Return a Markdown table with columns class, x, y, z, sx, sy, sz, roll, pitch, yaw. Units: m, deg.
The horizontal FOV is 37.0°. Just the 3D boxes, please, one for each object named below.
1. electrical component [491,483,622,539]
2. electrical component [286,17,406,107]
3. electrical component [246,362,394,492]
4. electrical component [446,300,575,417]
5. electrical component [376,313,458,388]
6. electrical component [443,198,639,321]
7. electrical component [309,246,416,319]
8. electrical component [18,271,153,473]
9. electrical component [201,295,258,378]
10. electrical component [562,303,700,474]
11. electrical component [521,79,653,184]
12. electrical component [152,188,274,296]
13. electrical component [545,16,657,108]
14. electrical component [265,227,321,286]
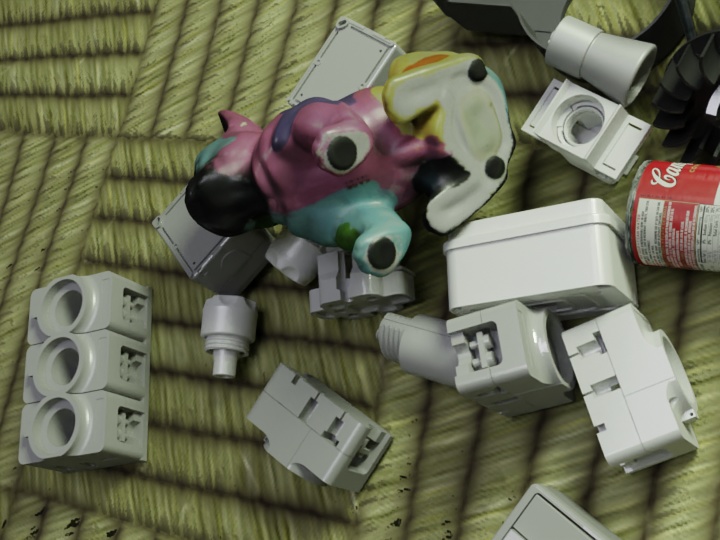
| class | x | y | z | sx | sy | sz | roll | pitch | yaw |
| --- | --- | --- | --- | --- | --- | --- | --- | --- | --- |
| electrical component | 0.129 | 0.182 | 0.648 | 0.096 | 0.061 | 0.061 | 37 | 93 | 34 |
| electrical component | -0.005 | -0.135 | 0.839 | 0.062 | 0.061 | 0.096 | 35 | 92 | 34 |
| electrical component | -0.031 | 0.116 | 0.771 | 0.089 | 0.050 | 0.055 | 33 | 91 | 34 |
| electrical component | 0.102 | 0.058 | 0.690 | 0.056 | 0.089 | 0.050 | -18 | 65 | 24 |
| electrical component | 0.047 | 0.054 | 0.751 | 0.081 | 0.043 | 0.043 | 14 | 80 | 33 |
| electrical component | 0.119 | -0.002 | 0.709 | 0.113 | 0.078 | 0.057 | -10 | 71 | 27 |
| electrical component | 0.000 | 0.000 | 0.790 | 0.078 | 0.058 | 0.057 | -13 | 70 | 26 |
| electrical component | -0.228 | 0.085 | 0.889 | 0.089 | 0.062 | 0.150 | -13 | 67 | 26 |
| electrical component | -0.103 | 0.053 | 0.839 | 0.043 | 0.043 | 0.062 | -5 | 71 | 29 |
| electrical component | 0.172 | 0.072 | 0.668 | 0.056 | 0.050 | 0.089 | -26 | 62 | 20 |
| electrical component | 0.157 | -0.091 | 0.727 | 0.081 | 0.064 | 0.042 | 36 | 95 | 34 |
| electrical component | -0.117 | -0.030 | 0.870 | 0.061 | 0.061 | 0.096 | -48 | 49 | 7 |
| electrical component | 0.156 | -0.140 | 0.708 | 0.065 | 0.044 | 0.044 | 30 | 89 | 19 |
| electrical component | -0.040 | -0.022 | 0.829 | 0.043 | 0.043 | 0.062 | 39 | 93 | 34 |
